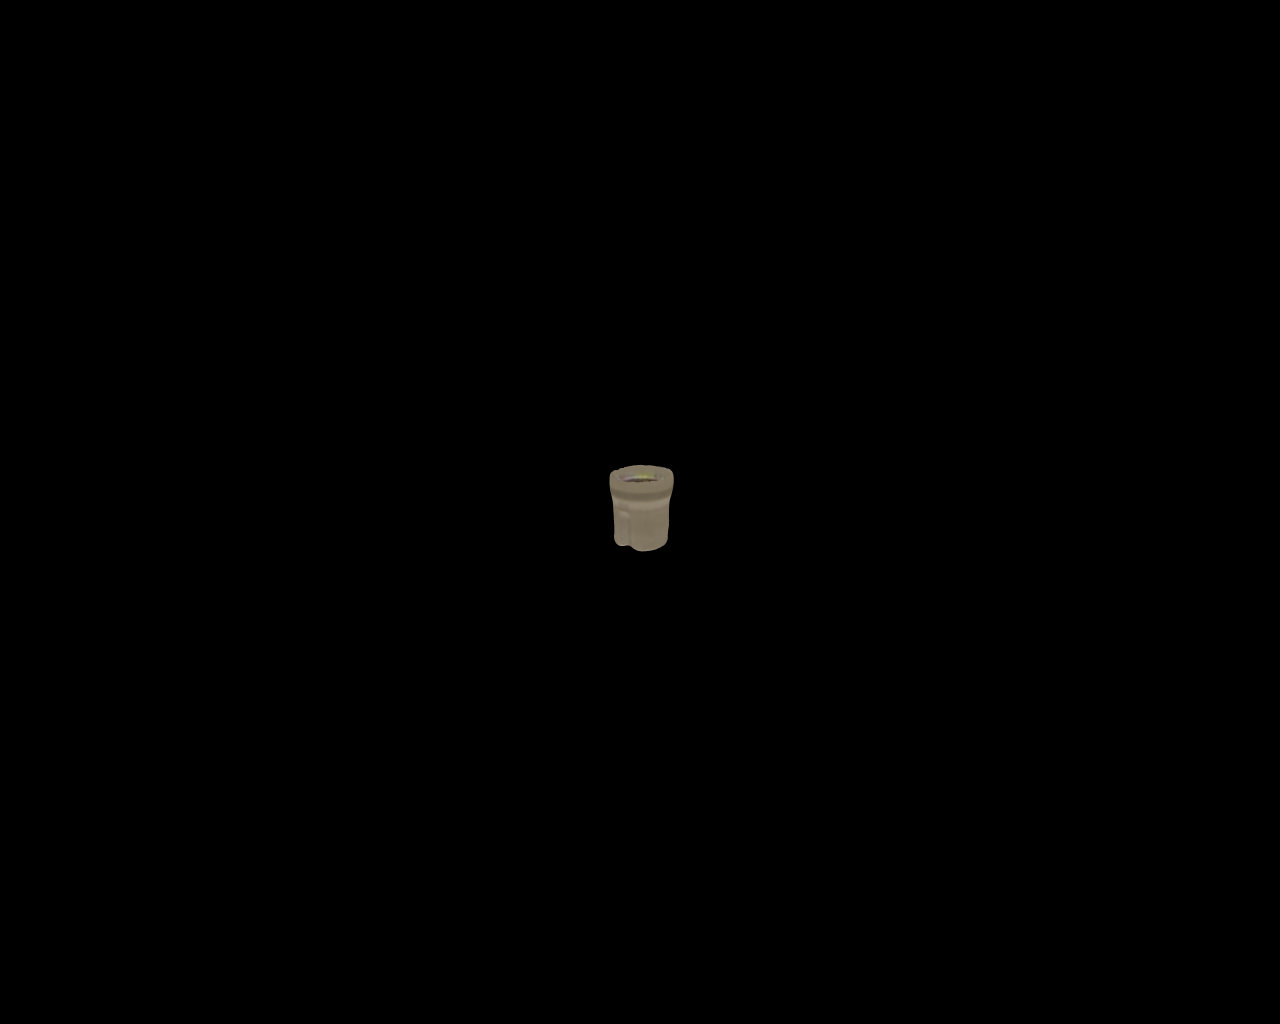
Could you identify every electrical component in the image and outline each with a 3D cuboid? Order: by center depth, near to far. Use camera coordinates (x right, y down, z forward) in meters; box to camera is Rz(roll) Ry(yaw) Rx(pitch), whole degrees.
[{"bbox_3d":[0.001,-0.003,0.650,0.040,0.046,0.040,0,18,0],"label":"electrical component"}]
